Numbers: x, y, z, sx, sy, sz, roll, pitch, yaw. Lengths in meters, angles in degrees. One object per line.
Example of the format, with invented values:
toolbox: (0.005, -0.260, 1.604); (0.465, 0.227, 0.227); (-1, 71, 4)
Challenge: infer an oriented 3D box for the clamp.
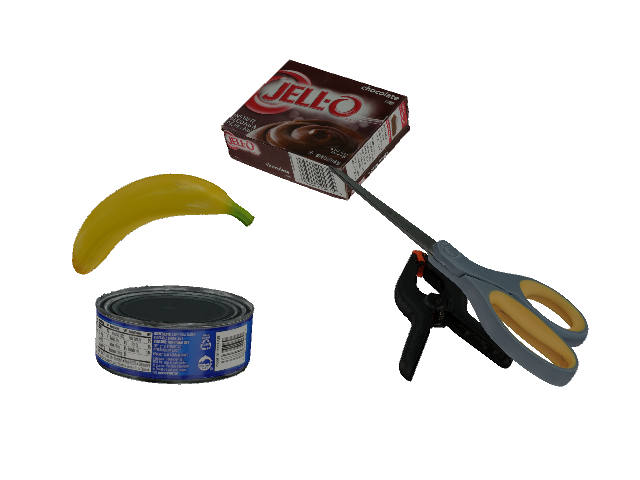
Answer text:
clamp: (0.135, 0.079, 1.140); (0.120, 0.171, 0.039); (4, -44, -9)

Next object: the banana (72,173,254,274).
banana: (-0.156, -0.018, 0.938); (0.198, 0.069, 0.037); (-14, 16, 29)

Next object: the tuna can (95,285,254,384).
tuna can: (-0.080, 0.050, 0.583); (0.086, 0.034, 0.086); (4, 10, -1)

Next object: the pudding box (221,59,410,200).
pudding box: (-0.003, -0.085, 0.800); (0.114, 0.090, 0.039); (23, -34, 27)

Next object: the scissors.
scissors: (0.096, 0.013, 0.687); (0.096, 0.016, 0.202); (-10, 50, -48)
